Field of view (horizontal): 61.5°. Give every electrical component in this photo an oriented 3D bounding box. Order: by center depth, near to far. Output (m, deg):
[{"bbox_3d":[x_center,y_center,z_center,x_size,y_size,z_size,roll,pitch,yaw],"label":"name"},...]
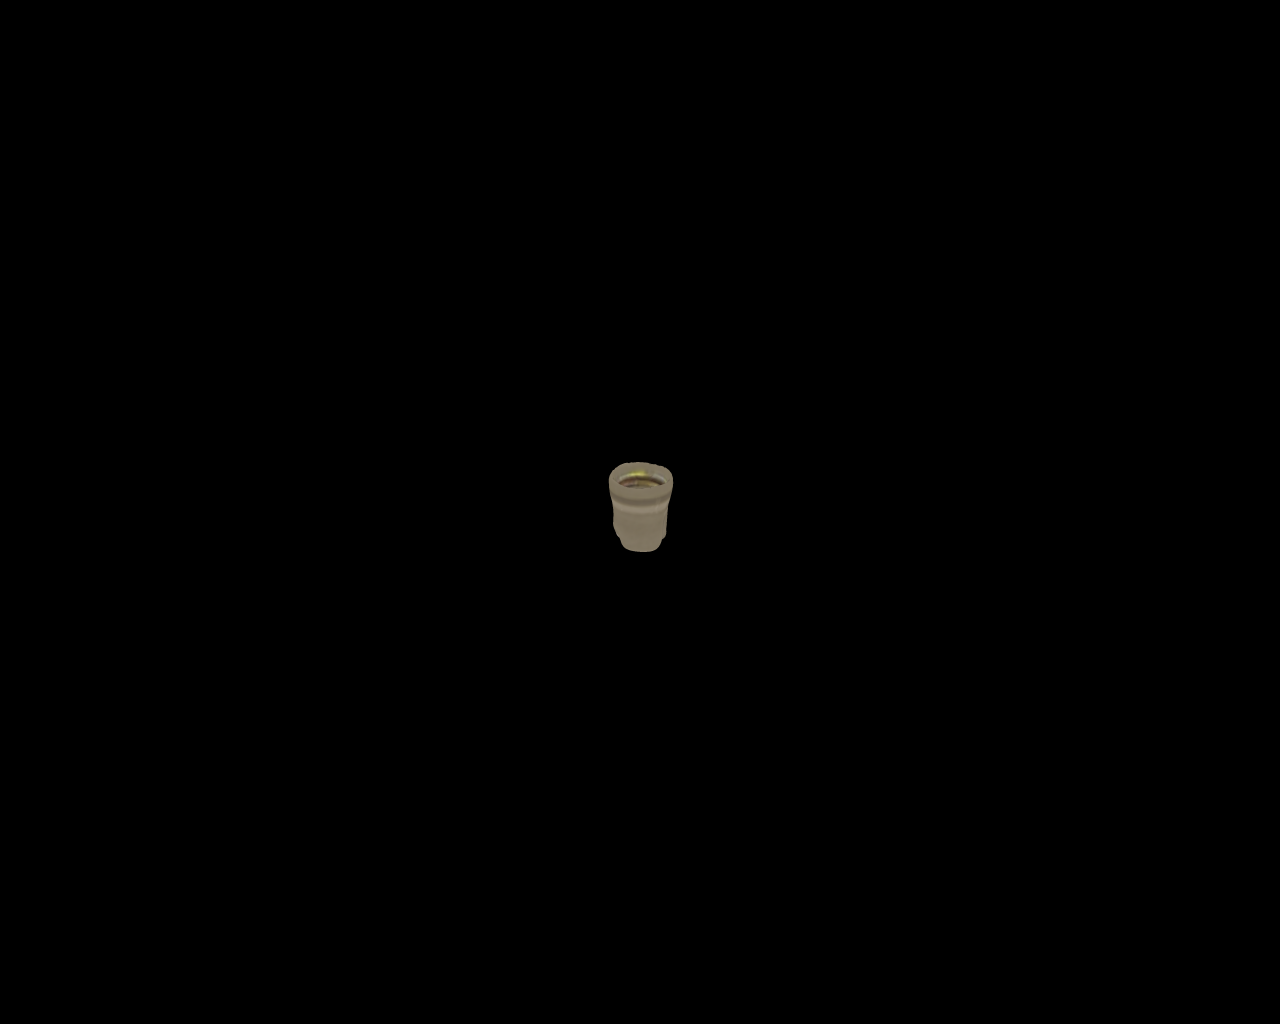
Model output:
[{"bbox_3d":[0.001,-0.003,0.650,0.040,0.046,0.040,0,26,0],"label":"electrical component"}]
